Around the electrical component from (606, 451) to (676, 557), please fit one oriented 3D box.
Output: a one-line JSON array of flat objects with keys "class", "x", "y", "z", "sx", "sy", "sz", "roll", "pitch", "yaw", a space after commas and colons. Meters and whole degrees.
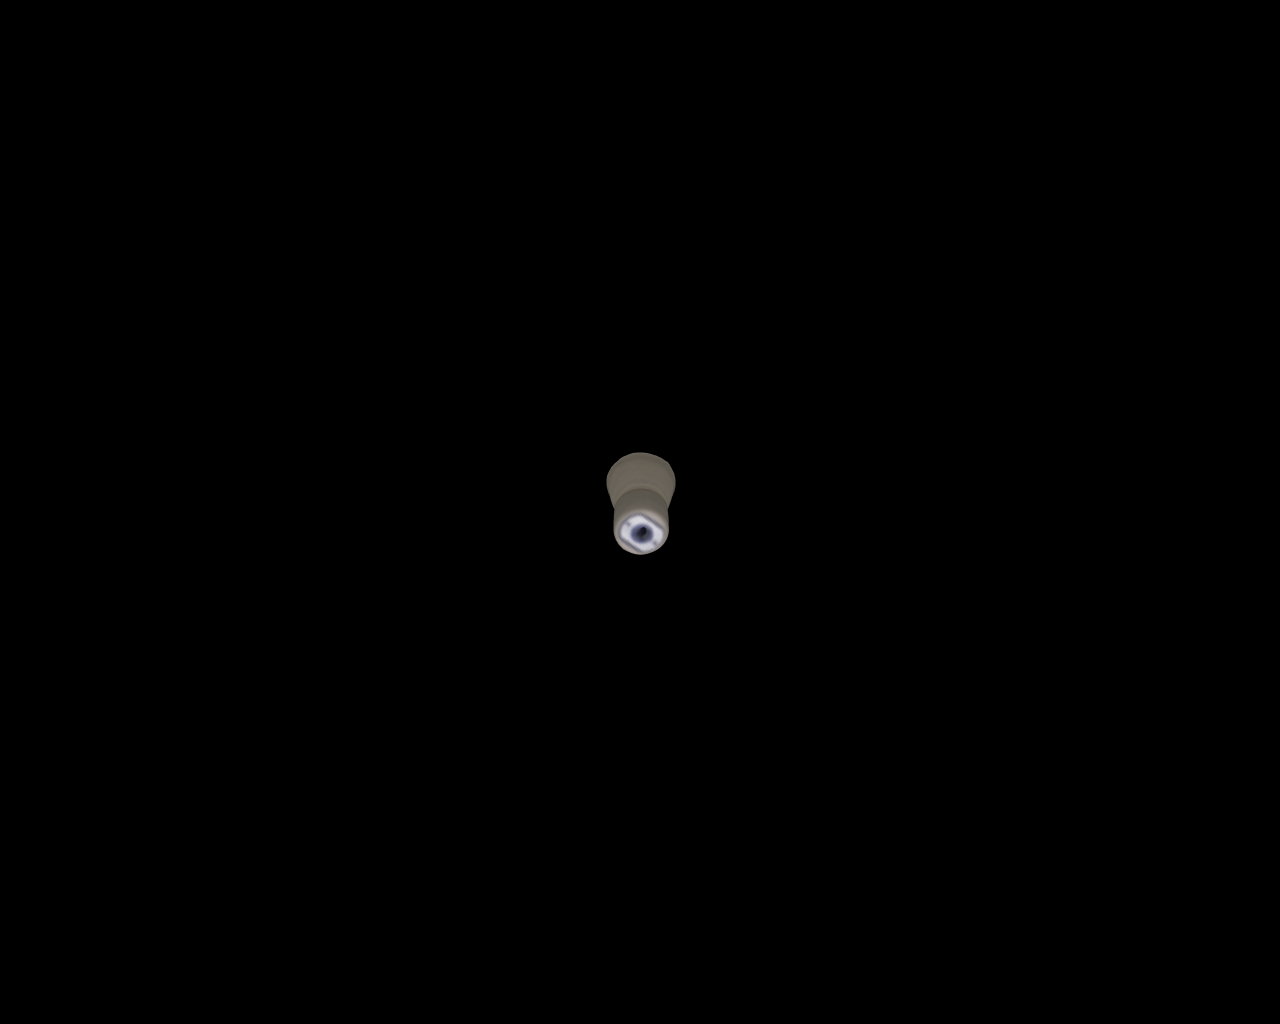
[{"class": "electrical component", "x": 0.001, "y": -0.003, "z": 0.650, "sx": 0.044, "sy": 0.044, "sz": 0.065, "roll": 0, "pitch": 31, "yaw": 0}]
